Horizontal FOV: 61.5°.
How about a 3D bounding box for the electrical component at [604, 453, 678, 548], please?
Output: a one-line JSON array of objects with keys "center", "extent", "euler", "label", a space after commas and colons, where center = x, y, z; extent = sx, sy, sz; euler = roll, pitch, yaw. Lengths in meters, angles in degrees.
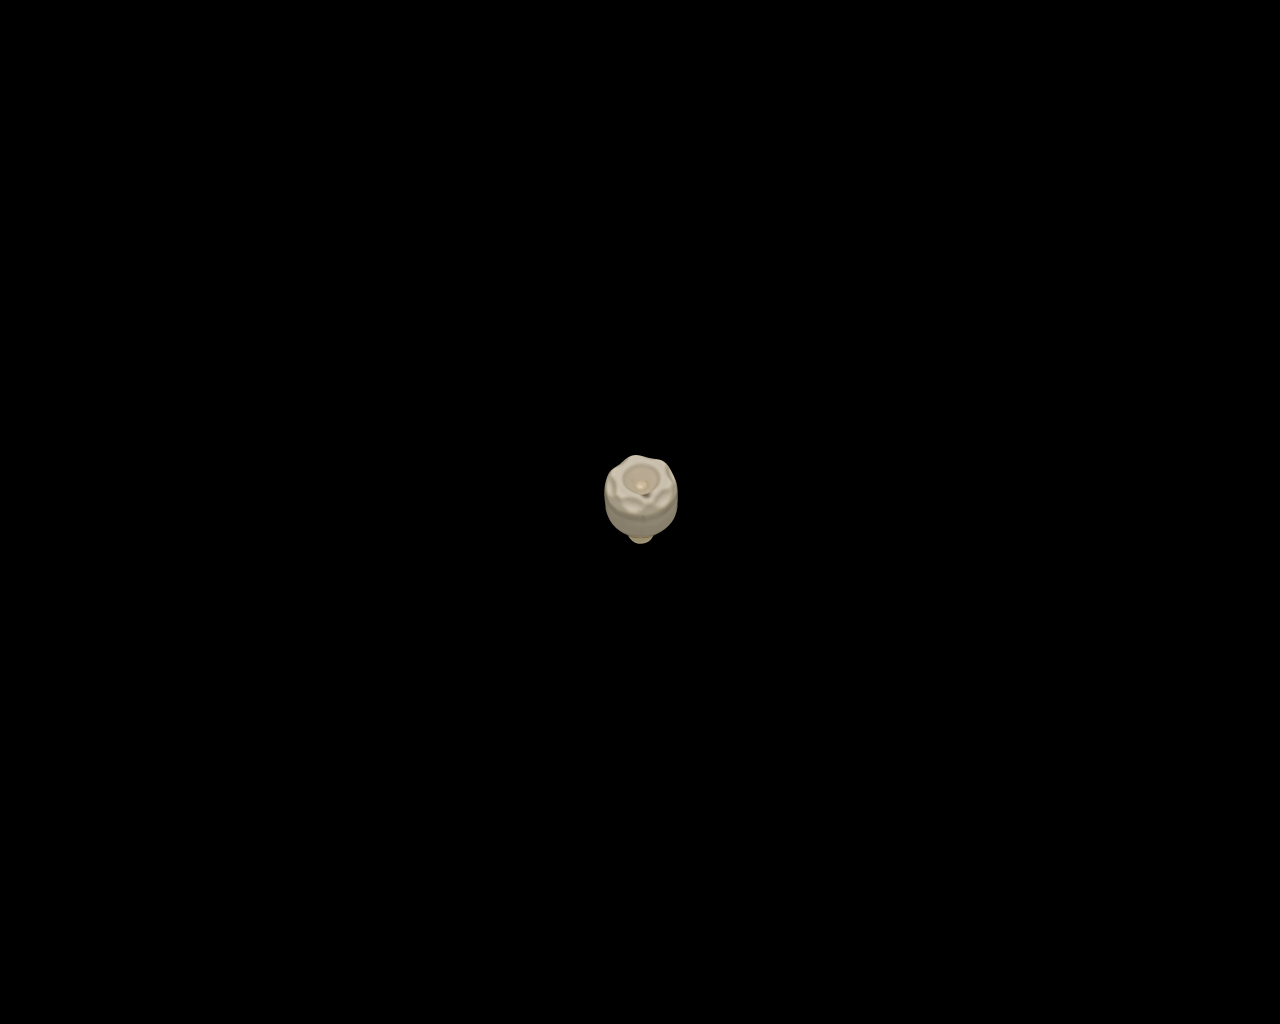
[{"center": [0.001, -0.003, 0.650], "extent": [0.043, 0.043, 0.062], "euler": [0, -36, 0], "label": "electrical component"}]
